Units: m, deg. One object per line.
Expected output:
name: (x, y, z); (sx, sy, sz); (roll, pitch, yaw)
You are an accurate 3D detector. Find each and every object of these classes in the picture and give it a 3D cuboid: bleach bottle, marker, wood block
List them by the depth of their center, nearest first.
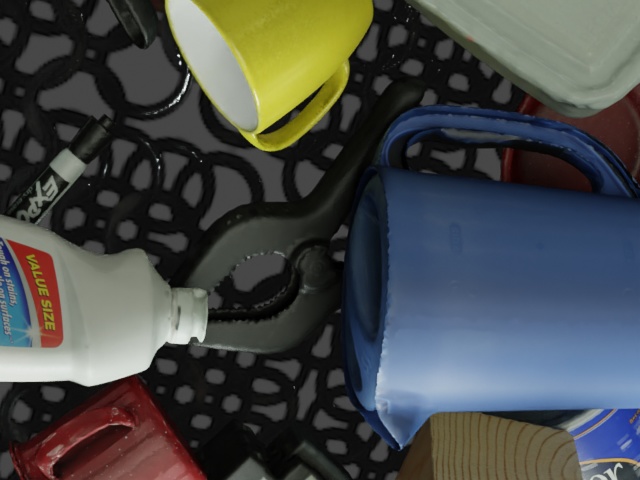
bleach bottle: (-0.184, 0.022, 0.559); (0.250, 0.068, 0.102); (6, 72, -13)
marker: (-0.158, -0.023, 0.602); (0.020, 0.020, 0.121); (42, 91, -21)
wood block: (0.078, 0.208, 0.645); (0.090, 0.090, 0.206); (13, 127, -7)

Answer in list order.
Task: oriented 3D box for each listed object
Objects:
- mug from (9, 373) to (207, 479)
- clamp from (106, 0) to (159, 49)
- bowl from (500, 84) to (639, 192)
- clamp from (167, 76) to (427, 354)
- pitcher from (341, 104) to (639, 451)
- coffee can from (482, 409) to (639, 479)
mug: (-0.122, 0.125, 0.609); (0.081, 0.093, 0.117); (-35, 150, -9)
clamp: (-0.132, -0.178, 0.550); (0.120, 0.039, 0.171); (6, 95, -40)
bowl: (0.177, -0.052, 0.668); (0.162, 0.055, 0.162); (-4, 106, -14)
clamp: (-0.004, 0.001, 0.642); (0.209, 0.036, 0.164); (-16, 108, -11)
pitcher: (0.135, 0.022, 0.584); (0.242, 0.145, 0.149); (3, 118, -8)
coffee can: (0.183, 0.138, 0.697); (0.103, 0.103, 0.140); (-36, 111, -4)
